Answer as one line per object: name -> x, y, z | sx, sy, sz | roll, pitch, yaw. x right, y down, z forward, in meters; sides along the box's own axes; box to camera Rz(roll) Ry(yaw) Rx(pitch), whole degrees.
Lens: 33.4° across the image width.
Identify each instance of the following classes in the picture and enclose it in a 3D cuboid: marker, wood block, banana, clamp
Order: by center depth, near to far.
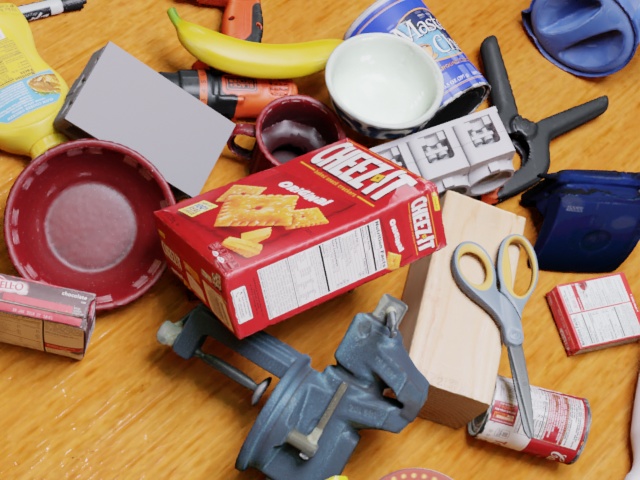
wood block -> 0.133, 0.070, 1.062 | 0.090, 0.091, 0.206 | 19, 62, -5
banana -> -0.063, -0.199, 1.113 | 0.197, 0.037, 0.069 | 10, 68, -14
marker -> -0.309, -0.245, 1.144 | 0.121, 0.020, 0.020 | -19, 71, -21
clamp -> 0.218, -0.131, 1.209 | 0.164, 0.036, 0.209 | 34, 65, 4

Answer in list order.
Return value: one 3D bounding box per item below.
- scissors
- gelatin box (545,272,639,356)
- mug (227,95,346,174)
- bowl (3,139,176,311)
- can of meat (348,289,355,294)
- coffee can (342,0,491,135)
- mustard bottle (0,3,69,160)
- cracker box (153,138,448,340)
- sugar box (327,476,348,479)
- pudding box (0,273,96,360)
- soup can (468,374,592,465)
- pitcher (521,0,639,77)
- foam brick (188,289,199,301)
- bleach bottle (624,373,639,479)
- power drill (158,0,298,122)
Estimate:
scissors -> 0.163, 0.081, 1.004 | 0.096, 0.016, 0.201 | 14, 63, -6
gelatin box -> 0.293, 0.079, 1.132 | 0.089, 0.030, 0.073 | -10, 69, -19
mug -> -0.039, -0.092, 1.102 | 0.117, 0.082, 0.093 | 10, 63, -9
bowl -> -0.218, -0.013, 1.018 | 0.162, 0.055, 0.162 | 0, 89, -13
can of meat -> -0.007, 0.001, 1.080 | 0.084, 0.057, 0.102 | 2, 64, -10
coffee can -> 0.105, -0.190, 1.172 | 0.102, 0.103, 0.140 | -29, 75, -24
mustard bottle -> -0.305, -0.145, 1.075 | 0.096, 0.058, 0.192 | -29, 75, -22
cracker box -> -0.020, -0.011, 0.964 | 0.213, 0.072, 0.164 | -23, 30, -20
sugar box -> -0.042, 0.277, 0.903 | 0.176, 0.048, 0.093 | -27, 71, 11
pudding box -> -0.249, 0.069, 0.955 | 0.090, 0.114, 0.039 | 14, 66, -7
soup can -> 0.204, 0.174, 1.043 | 0.102, 0.069, 0.068 | 17, 62, -5
pitcher -> 0.367, -0.316, 1.281 | 0.149, 0.145, 0.242 | 38, 59, -2
foam brick -> -0.091, 0.025, 1.050 | 0.078, 0.051, 0.053 | -2, 66, -15
bleach bottle -> 0.356, 0.172, 1.074 | 0.102, 0.068, 0.250 | 27, 71, -8
power drill -> -0.121, -0.215, 1.156 | 0.184, 0.057, 0.187 | 1, 68, -17
